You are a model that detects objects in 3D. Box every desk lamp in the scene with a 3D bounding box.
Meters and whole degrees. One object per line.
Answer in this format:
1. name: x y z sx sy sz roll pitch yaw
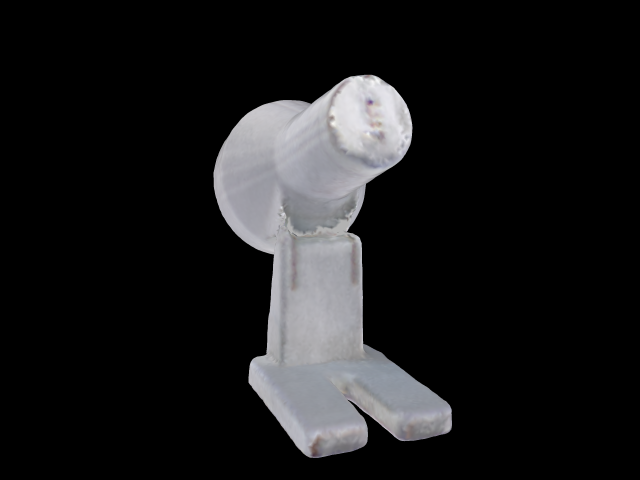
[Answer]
1. desk lamp: 0.004 0.001 0.400 0.118 0.213 0.202 -4 10 -23
